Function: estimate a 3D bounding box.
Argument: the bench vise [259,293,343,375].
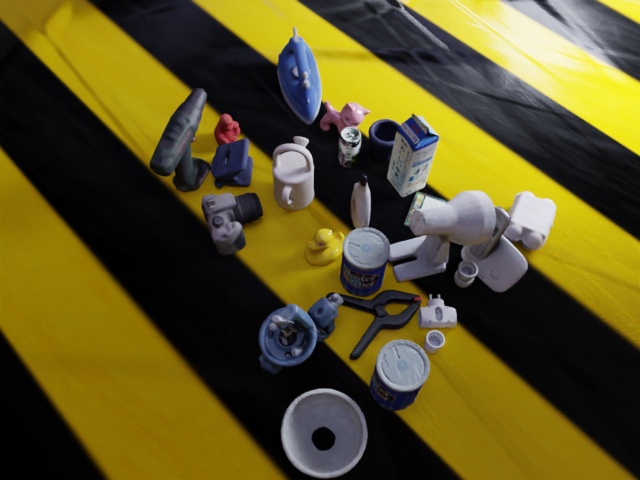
[{"bbox_3d":[-0.046,0.161,1.163,0.121,0.220,0.208,28,62,15],"label":"bench vise"}]

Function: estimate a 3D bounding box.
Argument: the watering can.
[{"bbox_3d":[-0.066,-0.171,1.378,0.101,0.194,0.172,-8,59,-6],"label":"watering can"}]

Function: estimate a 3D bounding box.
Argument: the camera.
[{"bbox_3d":[-0.203,-0.058,1.361,0.137,0.101,0.143,-19,61,-12],"label":"camera"}]

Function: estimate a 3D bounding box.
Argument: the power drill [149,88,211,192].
[{"bbox_3d":[-0.327,-0.226,1.396,0.075,0.208,0.230,18,60,10],"label":"power drill"}]

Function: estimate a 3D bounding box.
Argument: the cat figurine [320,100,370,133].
[{"bbox_3d":[0.065,-0.333,1.524,0.127,0.118,0.067,26,62,14],"label":"cat figurine"}]

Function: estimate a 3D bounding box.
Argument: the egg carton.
[{"bbox_3d":[0.508,-0.046,1.391,0.107,0.069,0.150,23,61,12],"label":"egg carton"}]

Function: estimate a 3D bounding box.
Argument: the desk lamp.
[{"bbox_3d":[0.267,-0.011,1.279,0.203,0.213,0.117,-15,60,-10],"label":"desk lamp"}]

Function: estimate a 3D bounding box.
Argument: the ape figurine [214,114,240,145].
[{"bbox_3d":[-0.245,-0.292,1.506,0.076,0.092,0.078,40,66,21],"label":"ape figurine"}]

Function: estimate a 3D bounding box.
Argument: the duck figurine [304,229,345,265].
[{"bbox_3d":[0.012,0.005,1.337,0.105,0.086,0.077,-27,63,-17],"label":"duck figurine"}]

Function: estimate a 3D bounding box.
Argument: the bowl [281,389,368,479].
[{"bbox_3d":[0.008,0.382,1.116,0.167,0.075,0.167,1,59,-1],"label":"bowl"}]

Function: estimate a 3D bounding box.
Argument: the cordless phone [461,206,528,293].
[{"bbox_3d":[0.403,0.019,1.281,0.094,0.185,0.147,-34,65,-20],"label":"cordless phone"}]

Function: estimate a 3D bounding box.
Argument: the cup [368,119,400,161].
[{"bbox_3d":[0.181,-0.251,1.491,0.117,0.095,0.092,11,59,5],"label":"cup"}]

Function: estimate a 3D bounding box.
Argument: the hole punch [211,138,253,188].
[{"bbox_3d":[-0.225,-0.196,1.449,0.101,0.091,0.108,1,59,-1],"label":"hole punch"}]

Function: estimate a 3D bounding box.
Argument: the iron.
[{"bbox_3d":[-0.050,-0.458,1.582,0.118,0.141,0.258,-10,60,-7],"label":"iron"}]

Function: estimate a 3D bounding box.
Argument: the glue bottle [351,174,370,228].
[{"bbox_3d":[0.097,-0.100,1.352,0.037,0.173,0.078,-10,59,-7],"label":"glue bottle"}]
